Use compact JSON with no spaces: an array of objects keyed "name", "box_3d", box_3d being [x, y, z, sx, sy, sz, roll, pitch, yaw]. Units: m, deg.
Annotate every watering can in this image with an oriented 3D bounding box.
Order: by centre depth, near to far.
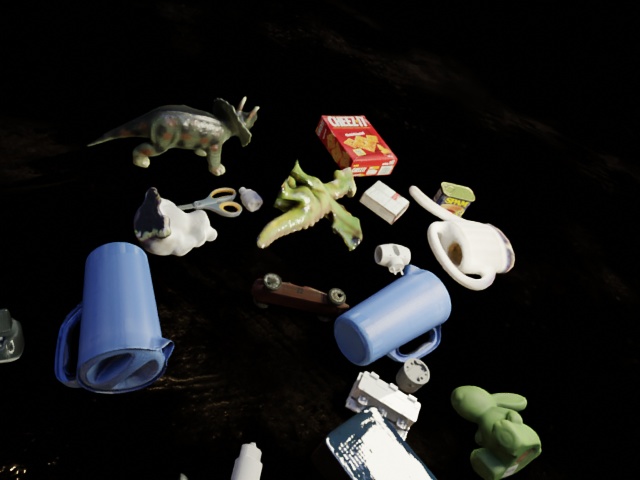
[{"name":"watering can","box_3d":[0.375,-0.015,1.366,0.224,0.101,0.356,3,48,-24]}]

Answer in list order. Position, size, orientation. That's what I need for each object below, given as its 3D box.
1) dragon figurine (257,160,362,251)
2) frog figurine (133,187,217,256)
[{"name":"dragon figurine","box_3d":[0.004,-0.063,1.250,0.242,0.119,0.420,29,43,-9]},{"name":"frog figurine","box_3d":[-0.304,-0.025,1.081,0.139,0.122,0.158,43,8,29]}]
